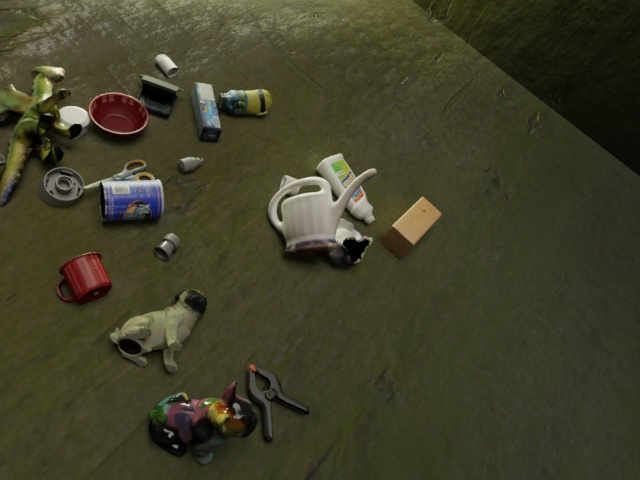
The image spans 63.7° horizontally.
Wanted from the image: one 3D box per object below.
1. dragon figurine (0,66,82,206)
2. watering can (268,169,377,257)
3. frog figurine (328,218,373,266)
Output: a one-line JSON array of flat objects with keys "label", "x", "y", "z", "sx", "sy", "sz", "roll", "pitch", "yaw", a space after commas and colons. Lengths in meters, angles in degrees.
[{"label": "dragon figurine", "x": -0.763, "y": -0.291, "z": 1.304, "sx": 0.244, "sy": 0.119, "sz": 0.417, "roll": 20, "pitch": 65, "yaw": 17}, {"label": "watering can", "x": 0.004, "y": -0.071, "z": 1.420, "sx": 0.103, "sy": 0.346, "sz": 0.226, "roll": 12, "pitch": 69, "yaw": -60}, {"label": "frog figurine", "x": 0.061, "y": 0.002, "z": 1.521, "sx": 0.138, "sy": 0.120, "sz": 0.161, "roll": -21, "pitch": 31, "yaw": -28}]
